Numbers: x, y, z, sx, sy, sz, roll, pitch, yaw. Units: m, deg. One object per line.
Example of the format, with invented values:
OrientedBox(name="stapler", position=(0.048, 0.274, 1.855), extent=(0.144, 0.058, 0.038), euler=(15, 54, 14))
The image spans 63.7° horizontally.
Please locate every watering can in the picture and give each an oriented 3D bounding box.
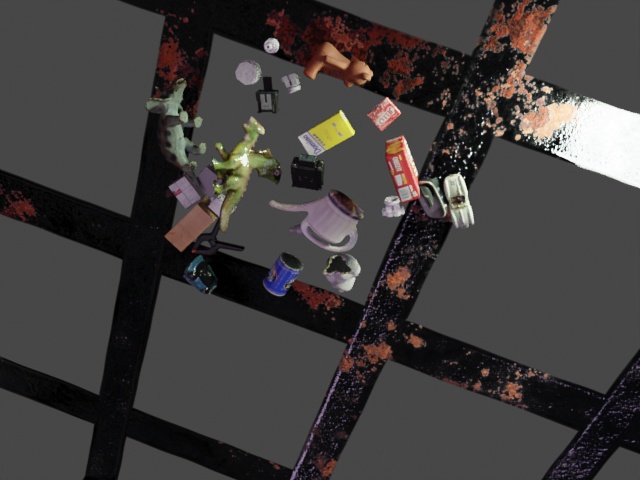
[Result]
OrientedBox(name="watering can", position=(0.006, -0.093, 1.856), extent=(0.345, 0.106, 0.221), euler=(36, 114, -14))

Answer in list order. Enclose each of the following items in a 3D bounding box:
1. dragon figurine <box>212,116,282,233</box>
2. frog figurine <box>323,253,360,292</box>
OrientedBox(name="dragon figurine", position=(-0.257, -0.233, 1.839), extent=(0.243, 0.124, 0.405), euler=(-4, 106, -7))
OrientedBox(name="frog figurine", position=(0.090, 0.126, 1.961), extent=(0.137, 0.125, 0.156), euler=(-22, 144, 11))
